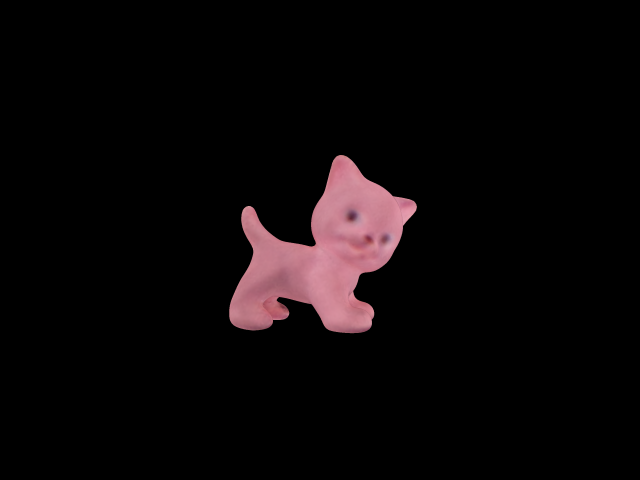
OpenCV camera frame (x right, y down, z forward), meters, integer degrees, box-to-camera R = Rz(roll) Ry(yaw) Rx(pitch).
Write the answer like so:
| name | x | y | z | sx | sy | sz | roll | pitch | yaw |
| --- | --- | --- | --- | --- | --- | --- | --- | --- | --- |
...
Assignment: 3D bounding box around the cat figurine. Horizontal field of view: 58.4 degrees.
| name | x | y | z | sx | sy | sz | roll | pitch | yaw |
| --- | --- | --- | --- | --- | --- | --- | --- | --- | --- |
| cat figurine | 0.004 | 0.001 | 0.400 | 0.127 | 0.118 | 0.067 | 0 | 0 | 8 |
